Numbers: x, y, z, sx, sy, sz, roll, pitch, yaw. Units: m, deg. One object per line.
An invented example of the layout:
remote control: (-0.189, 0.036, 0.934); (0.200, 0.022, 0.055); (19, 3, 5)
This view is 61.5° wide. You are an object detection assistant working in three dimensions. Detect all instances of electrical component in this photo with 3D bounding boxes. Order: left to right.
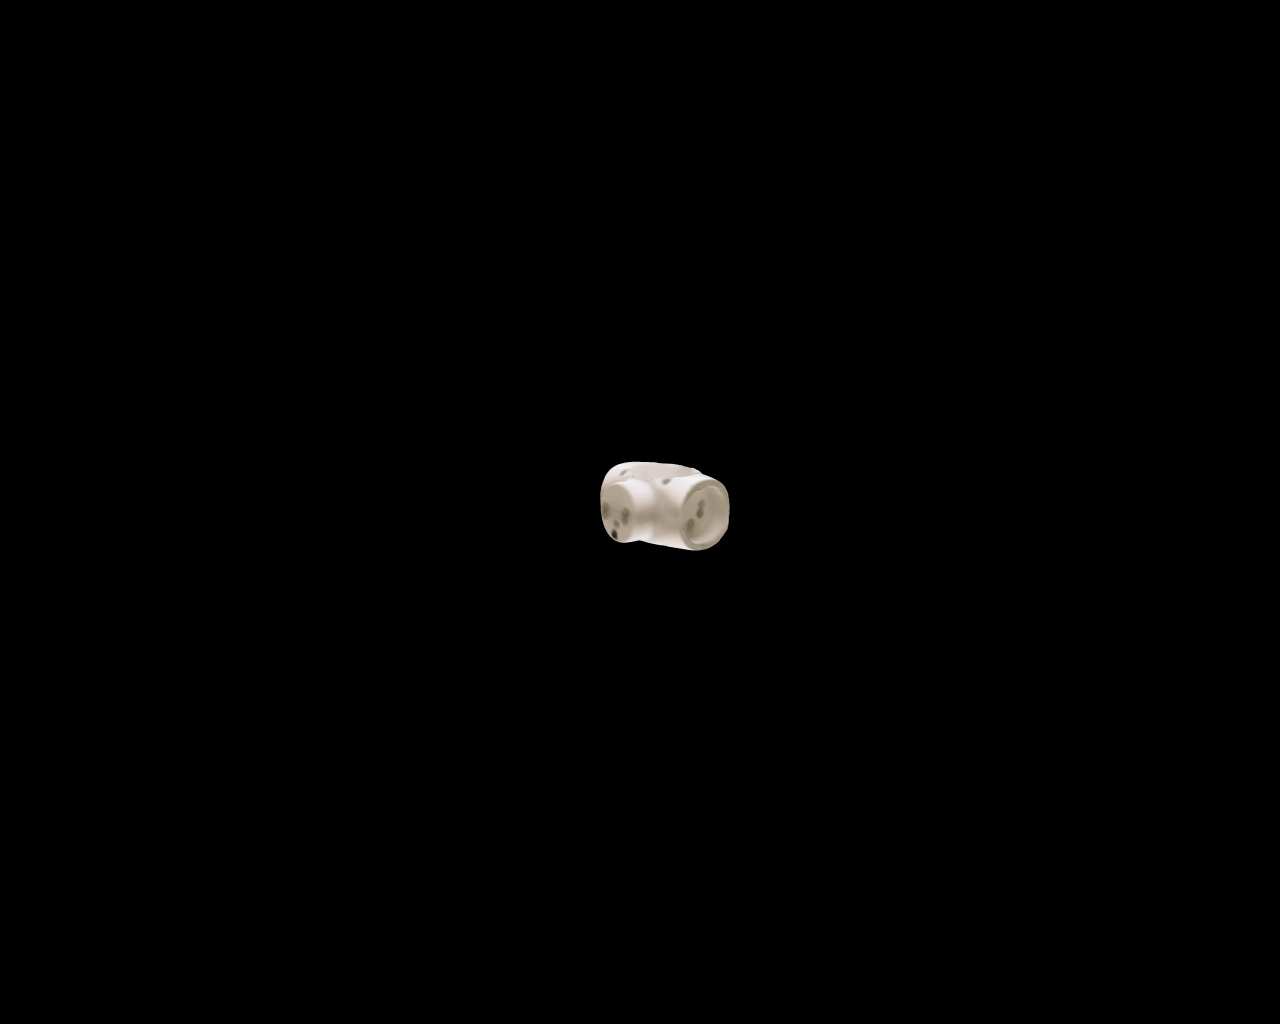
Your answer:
electrical component: (0.001, -0.003, 0.650); (0.079, 0.044, 0.077); (-11, 17, -38)
